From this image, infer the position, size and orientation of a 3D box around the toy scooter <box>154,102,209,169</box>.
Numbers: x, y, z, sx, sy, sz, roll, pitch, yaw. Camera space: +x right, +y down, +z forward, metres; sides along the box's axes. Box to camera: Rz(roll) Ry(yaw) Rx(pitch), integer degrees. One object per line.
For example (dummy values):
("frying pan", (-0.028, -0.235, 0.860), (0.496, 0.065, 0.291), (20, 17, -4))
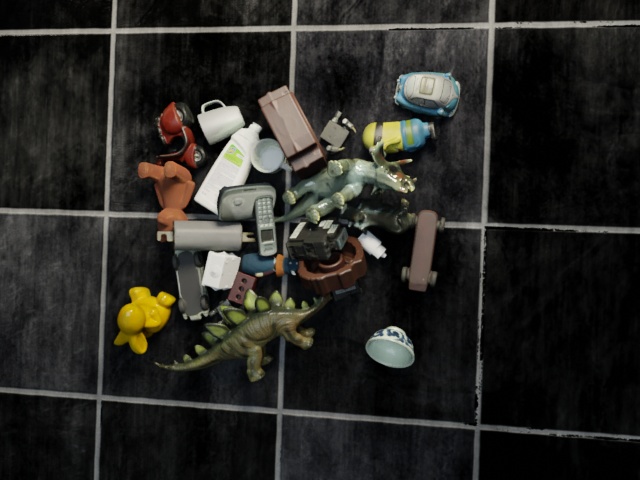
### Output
("toy scooter", (-0.382, -0.261, 1.406), (0.135, 0.075, 0.183), (-21, 92, 8))

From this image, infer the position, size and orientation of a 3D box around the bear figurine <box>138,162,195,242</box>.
("bear figurine", (-0.393, -0.093, 1.381), (0.120, 0.132, 0.195), (4, 85, 22))

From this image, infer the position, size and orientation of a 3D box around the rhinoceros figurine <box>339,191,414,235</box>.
("rhinoceros figurine", (0.137, -0.058, 1.318), (0.191, 0.073, 0.112), (16, 61, 35))

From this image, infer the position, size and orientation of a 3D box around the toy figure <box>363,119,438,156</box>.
("toy figure", (0.196, -0.257, 1.329), (0.180, 0.082, 0.089), (-12, 69, 14))

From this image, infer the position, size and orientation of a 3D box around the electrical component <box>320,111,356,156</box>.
("electrical component", (0.044, -0.267, 1.364), (0.078, 0.045, 0.102), (38, 94, 5))

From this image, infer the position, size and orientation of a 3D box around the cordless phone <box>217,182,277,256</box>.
("cordless phone", (-0.177, -0.046, 1.330), (0.146, 0.089, 0.184), (-9, 94, -27))

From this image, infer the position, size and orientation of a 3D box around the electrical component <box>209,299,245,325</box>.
("electrical component", (-0.242, 0.186, 1.408), (0.094, 0.021, 0.063), (-35, 85, 6))

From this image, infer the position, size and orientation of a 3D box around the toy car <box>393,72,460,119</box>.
("toy car", (0.264, -0.364, 1.310), (0.162, 0.103, 0.109), (13, 90, 5))

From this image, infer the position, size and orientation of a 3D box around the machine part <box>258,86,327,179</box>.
("machine part", (-0.061, -0.257, 1.299), (0.087, 0.201, 0.201), (-26, 86, 4))

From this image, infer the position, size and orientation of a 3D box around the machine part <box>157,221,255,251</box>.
("machine part", (-0.285, -0.011, 1.358), (0.243, 0.079, 0.079), (0, 90, -17))

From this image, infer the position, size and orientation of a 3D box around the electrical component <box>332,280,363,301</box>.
("electrical component", (0.043, 0.110, 1.353), (0.119, 0.048, 0.074), (-14, 101, 5))

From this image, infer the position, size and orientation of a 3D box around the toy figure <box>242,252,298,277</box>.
("toy figure", (-0.122, 0.062, 1.378), (0.155, 0.058, 0.064), (3, 96, 2))

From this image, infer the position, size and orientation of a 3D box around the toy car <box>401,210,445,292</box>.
("toy car", (0.255, 0.026, 1.331), (0.089, 0.053, 0.202), (7, 86, 12))

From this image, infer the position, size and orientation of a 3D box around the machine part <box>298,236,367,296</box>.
("machine part", (0.030, 0.060, 1.307), (0.179, 0.179, 0.056), (-15, 122, 7))

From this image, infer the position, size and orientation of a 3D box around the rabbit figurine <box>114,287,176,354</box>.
("rabbit figurine", (-0.466, 0.199, 1.362), (0.122, 0.173, 0.162), (23, 88, 3))

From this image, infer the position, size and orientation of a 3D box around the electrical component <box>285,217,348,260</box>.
("electrical component", (-0.003, -0.004, 1.316), (0.134, 0.115, 0.058), (-1, 126, 27))

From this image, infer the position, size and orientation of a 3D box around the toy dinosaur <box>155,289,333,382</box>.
("toy dinosaur", (-0.180, 0.240, 1.338), (0.471, 0.105, 0.198), (-32, 99, 2))

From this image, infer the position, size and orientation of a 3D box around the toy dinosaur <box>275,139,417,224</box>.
("toy dinosaur", (0.044, -0.133, 1.306), (0.405, 0.192, 0.131), (-14, 100, 48))

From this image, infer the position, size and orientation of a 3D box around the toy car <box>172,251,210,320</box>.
("toy car", (-0.337, 0.110, 1.406), (0.074, 0.056, 0.201), (-8, 90, 1))

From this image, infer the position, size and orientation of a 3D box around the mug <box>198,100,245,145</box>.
("mug", (-0.256, -0.312, 1.393), (0.107, 0.080, 0.109), (-20, 73, -3))
